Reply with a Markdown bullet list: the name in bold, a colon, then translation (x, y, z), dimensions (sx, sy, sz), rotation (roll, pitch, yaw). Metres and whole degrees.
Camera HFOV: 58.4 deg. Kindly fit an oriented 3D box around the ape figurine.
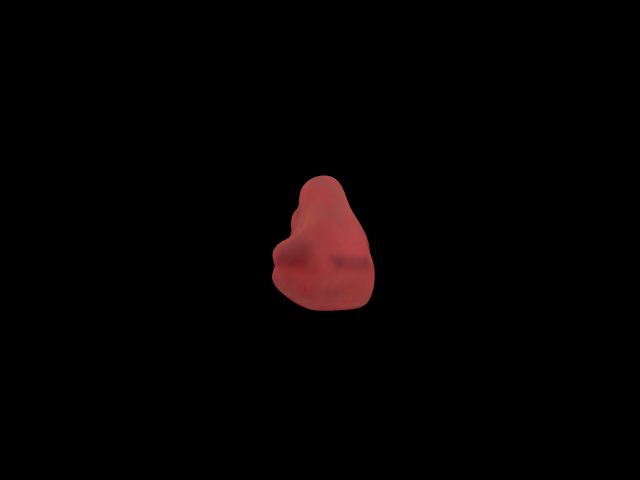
- **ape figurine**: translation (0.004, 0.001, 0.400), dimensions (0.078, 0.092, 0.076), rotation (0, 0, -23)
